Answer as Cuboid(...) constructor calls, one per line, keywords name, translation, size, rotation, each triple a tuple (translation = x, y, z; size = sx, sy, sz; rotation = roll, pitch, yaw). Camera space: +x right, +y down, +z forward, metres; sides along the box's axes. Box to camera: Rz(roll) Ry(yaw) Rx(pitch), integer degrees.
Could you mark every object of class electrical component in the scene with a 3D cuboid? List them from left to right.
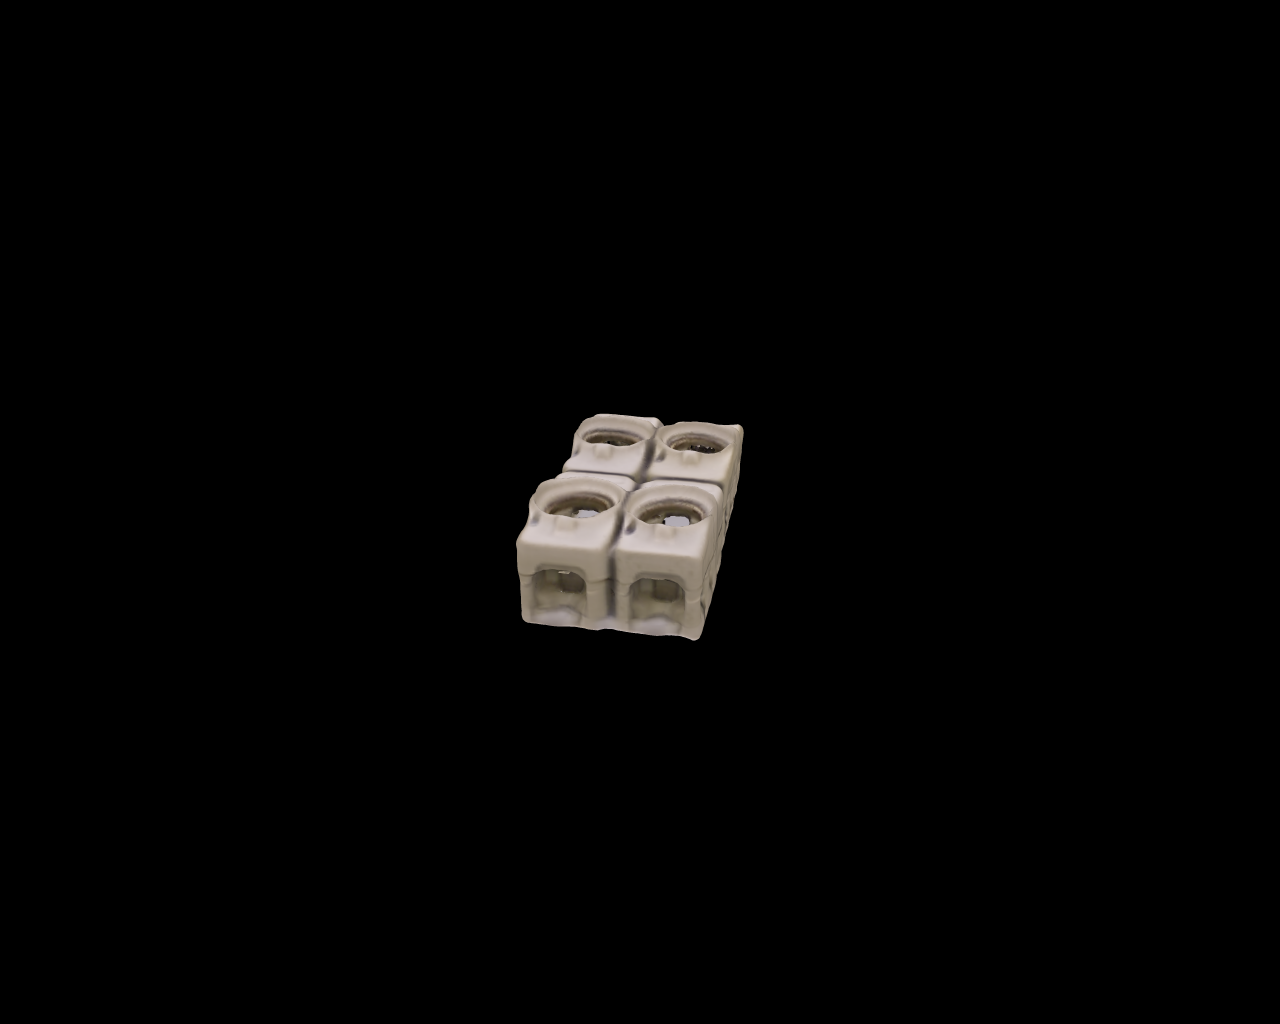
Cuboid(name="electrical component", translation=(0.001, -0.003, 0.650), size=(0.105, 0.060, 0.186), rotation=(5, 29, 10))
